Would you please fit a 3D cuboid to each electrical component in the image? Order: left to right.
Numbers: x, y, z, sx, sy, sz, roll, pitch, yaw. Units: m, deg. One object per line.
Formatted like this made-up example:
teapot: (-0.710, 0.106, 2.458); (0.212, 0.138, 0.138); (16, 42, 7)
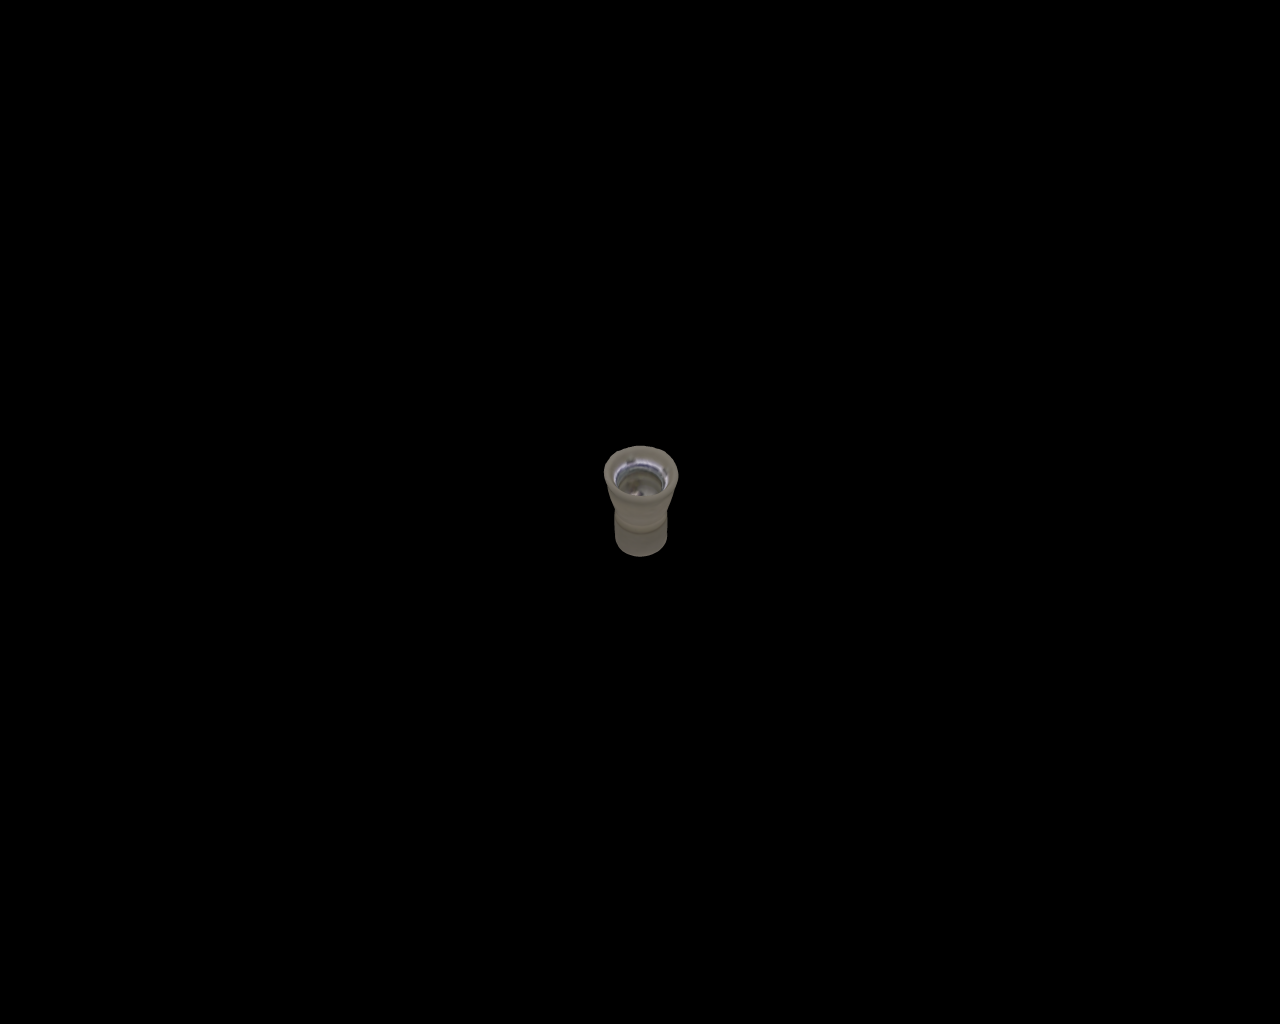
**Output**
electrical component: (0.001, -0.003, 0.650); (0.044, 0.044, 0.065); (0, -42, 0)
